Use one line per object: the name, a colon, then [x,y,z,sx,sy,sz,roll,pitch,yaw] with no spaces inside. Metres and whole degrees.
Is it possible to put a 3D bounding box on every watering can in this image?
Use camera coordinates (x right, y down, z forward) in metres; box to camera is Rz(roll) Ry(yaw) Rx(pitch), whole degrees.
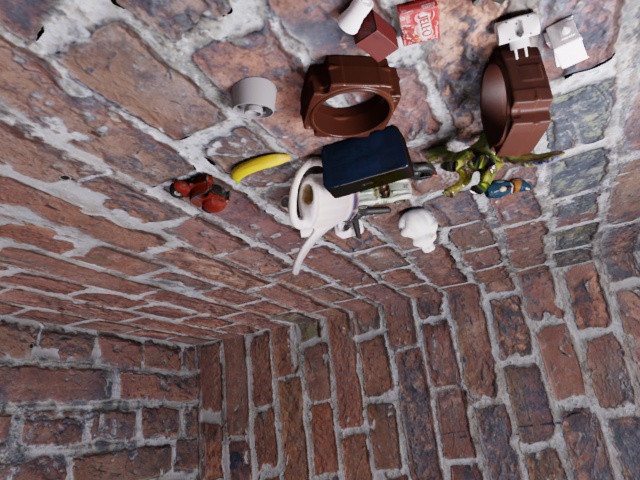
watering can: [0.005,-0.075,1.497,0.225,0.342,0.105,-10,25,-32]

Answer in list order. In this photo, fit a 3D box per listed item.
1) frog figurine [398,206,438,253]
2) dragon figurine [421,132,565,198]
frog figurine: [0.354,-0.034,1.845,0.137,0.162,0.120,-7,-23,-2]
dragon figurine: [0.433,-0.232,1.317,0.408,0.120,0.248,-6,38,42]
